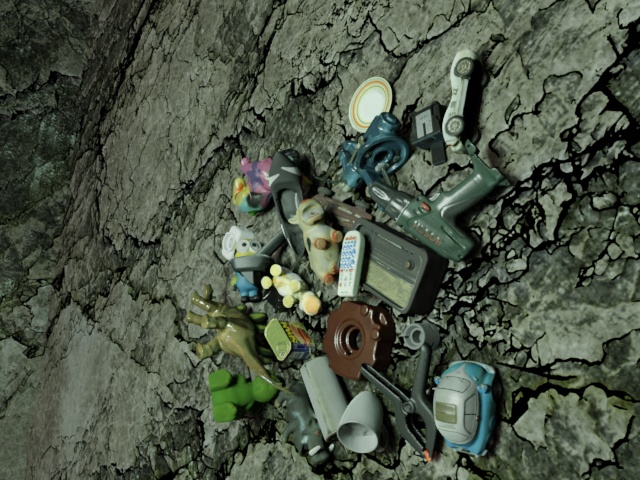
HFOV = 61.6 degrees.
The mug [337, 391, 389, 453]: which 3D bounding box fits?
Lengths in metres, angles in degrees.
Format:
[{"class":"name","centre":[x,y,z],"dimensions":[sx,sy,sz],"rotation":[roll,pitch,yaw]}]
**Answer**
[{"class":"mug","centre":[0.096,0.361,1.072],"dimensions":[0.080,0.109,0.107],"rotation":[-50,6,33]}]

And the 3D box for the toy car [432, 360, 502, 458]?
[{"class":"toy car","centre":[0.241,0.288,0.928],"dimensions":[0.109,0.103,0.161],"rotation":[-2,77,47]}]

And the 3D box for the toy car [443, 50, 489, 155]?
[{"class":"toy car","centre":[0.280,-0.265,1.042],"dimensions":[0.056,0.073,0.201],"rotation":[6,85,44]}]

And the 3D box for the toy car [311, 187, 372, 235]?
[{"class":"toy car","centre":[0.042,-0.065,1.264],"dimensions":[0.202,0.053,0.089],"rotation":[26,96,48]}]

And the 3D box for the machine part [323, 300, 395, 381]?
[{"class":"machine part","centre":[0.079,0.214,1.152],"dimensions":[0.179,0.056,0.179],"rotation":[-14,71,45]}]

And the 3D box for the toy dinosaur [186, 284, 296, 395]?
[{"class":"toy dinosaur","centre":[-0.208,0.234,1.338],"dimensions":[0.472,0.198,0.105],"rotation":[48,125,53]}]

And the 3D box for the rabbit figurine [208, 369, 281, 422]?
[{"class":"rabbit figurine","centre":[-0.177,0.386,1.327],"dimensions":[0.159,0.170,0.121],"rotation":[91,166,-59]}]

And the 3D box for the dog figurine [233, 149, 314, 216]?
[{"class":"dog figurine","centre":[-0.122,-0.148,1.420],"dimensions":[0.219,0.108,0.191],"rotation":[14,90,45]}]

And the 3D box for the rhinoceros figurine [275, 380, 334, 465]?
[{"class":"rhinoceros figurine","centre":[-0.030,0.414,1.213],"dimensions":[0.112,0.073,0.190],"rotation":[-39,52,21]}]

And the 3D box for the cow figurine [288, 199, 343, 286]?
[{"class":"cow figurine","centre":[-0.003,-0.004,1.224],"dimensions":[0.127,0.085,0.194],"rotation":[27,138,58]}]

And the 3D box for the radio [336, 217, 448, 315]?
[{"class":"radio","centre":[0.144,0.049,1.109],"dimensions":[0.230,0.073,0.131],"rotation":[32,105,45]}]

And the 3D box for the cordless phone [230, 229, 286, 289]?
[{"class":"cordless phone","centre":[-0.132,0.027,1.347],"dimensions":[0.089,0.146,0.184],"rotation":[41,84,7]}]

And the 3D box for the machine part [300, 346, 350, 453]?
[{"class":"machine part","centre":[0.018,0.344,1.169],"dimensions":[0.079,0.079,0.243],"rotation":[-47,50,29]}]

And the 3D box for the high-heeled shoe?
[{"class":"high-heeled shoe","centre":[-0.075,-0.079,1.287],"dimensions":[0.086,0.248,0.145],"rotation":[-11,45,10]}]

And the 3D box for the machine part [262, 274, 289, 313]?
[{"class":"machine part","centre":[-0.114,0.136,1.382],"dimensions":[0.084,0.039,0.139],"rotation":[-59,33,13]}]

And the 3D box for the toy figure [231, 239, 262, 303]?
[{"class":"toy figure","centre":[-0.199,0.082,1.458],"dimensions":[0.089,0.082,0.180],"rotation":[-24,65,47]}]

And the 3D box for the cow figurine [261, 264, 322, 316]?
[{"class":"cow figurine","centre":[-0.052,0.127,1.298],"dimensions":[0.168,0.098,0.068],"rotation":[36,99,27]}]

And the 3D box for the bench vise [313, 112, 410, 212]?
[{"class":"bench vise","centre":[0.116,-0.145,1.158],"dimensions":[0.223,0.129,0.241],"rotation":[-46,47,33]}]

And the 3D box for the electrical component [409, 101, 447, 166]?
[{"class":"electrical component","centre":[0.228,-0.215,1.105],"dimensions":[0.075,0.047,0.119],"rotation":[-16,68,45]}]

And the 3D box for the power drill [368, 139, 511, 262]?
[{"class":"power drill","centre":[0.229,-0.088,1.001],"dimensions":[0.207,0.086,0.232],"rotation":[-46,78,13]}]
